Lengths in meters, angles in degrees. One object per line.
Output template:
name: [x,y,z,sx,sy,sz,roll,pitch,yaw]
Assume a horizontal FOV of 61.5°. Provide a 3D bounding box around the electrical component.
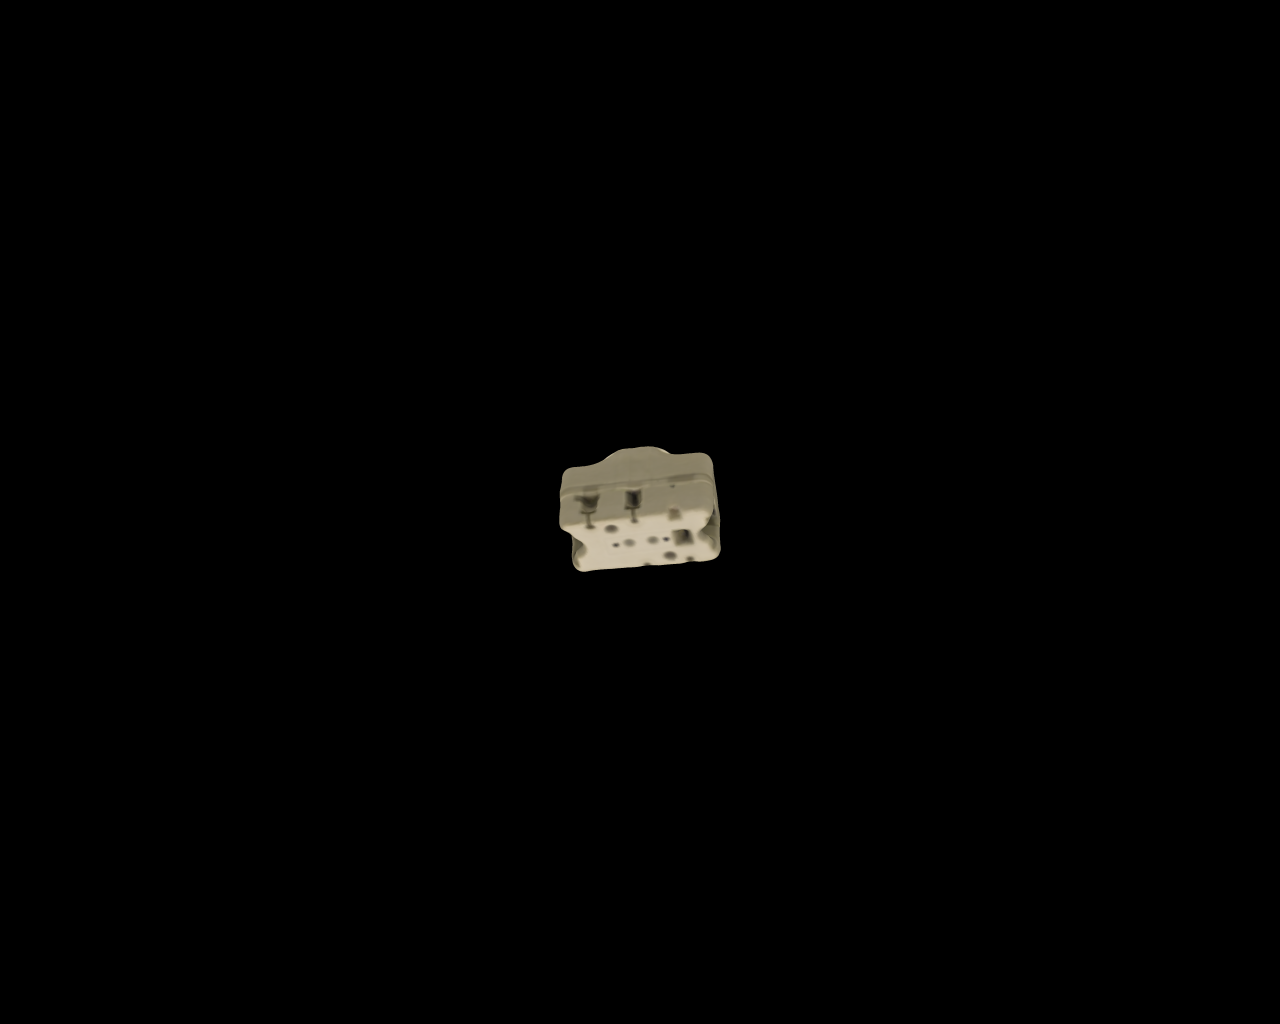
electrical component: [0.001,-0.003,0.650,0.089,0.056,0.050,-6,-43,7]
